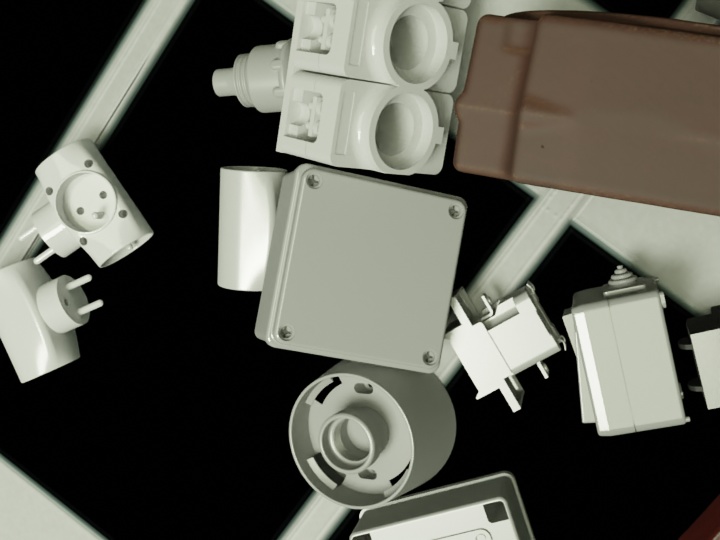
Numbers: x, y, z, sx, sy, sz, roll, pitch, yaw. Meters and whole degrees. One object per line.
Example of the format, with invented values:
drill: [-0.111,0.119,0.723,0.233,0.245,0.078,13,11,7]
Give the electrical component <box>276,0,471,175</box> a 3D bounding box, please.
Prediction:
electrical component: [0.014,-0.136,0.634,0.062,0.089,0.150,20,105,47]

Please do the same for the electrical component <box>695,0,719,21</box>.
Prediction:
electrical component: [0.217,-0.185,0.585,0.060,0.108,0.108,21,102,15]

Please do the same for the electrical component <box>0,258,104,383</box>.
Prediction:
electrical component: [-0.214,0.028,0.742,0.079,0.043,0.077,-23,93,15]

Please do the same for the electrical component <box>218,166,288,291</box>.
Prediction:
electrical component: [-0.053,-0.026,0.698,0.079,0.044,0.077,5,100,12]

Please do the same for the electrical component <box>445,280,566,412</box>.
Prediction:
electrical component: [0.091,0.043,0.679,0.064,0.042,0.081,-31,92,14]

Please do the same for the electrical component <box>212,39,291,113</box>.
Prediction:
electrical component: [-0.063,-0.122,0.687,0.062,0.048,0.048,-1,98,19]

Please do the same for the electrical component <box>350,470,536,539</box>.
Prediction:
electrical component: [0.062,0.199,0.701,0.109,0.056,0.108,-17,94,14]

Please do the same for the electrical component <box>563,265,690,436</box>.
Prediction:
electrical component: [0.158,0.046,0.653,0.061,0.062,0.096,-12,96,14]

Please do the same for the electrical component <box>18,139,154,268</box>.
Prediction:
electrical component: [-0.193,-0.035,0.724,0.079,0.044,0.077,-34,90,4]

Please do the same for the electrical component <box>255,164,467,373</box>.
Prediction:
electrical component: [0.000,0.000,0.655,0.109,0.056,0.108,11,87,-16]

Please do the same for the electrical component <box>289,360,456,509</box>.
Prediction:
electrical component: [0.006,0.106,0.708,0.099,0.064,0.099,4,100,26]
